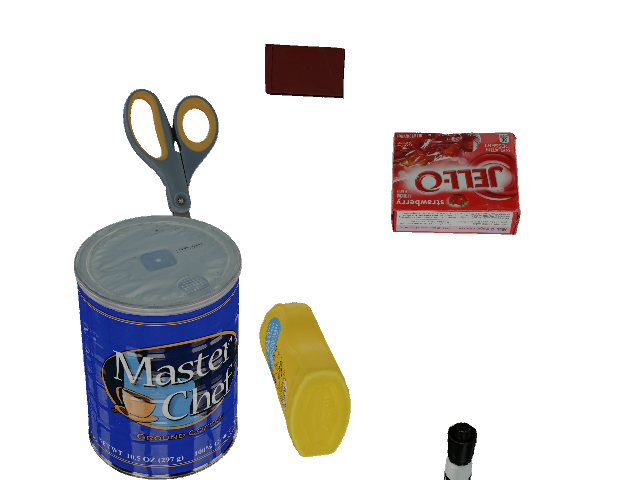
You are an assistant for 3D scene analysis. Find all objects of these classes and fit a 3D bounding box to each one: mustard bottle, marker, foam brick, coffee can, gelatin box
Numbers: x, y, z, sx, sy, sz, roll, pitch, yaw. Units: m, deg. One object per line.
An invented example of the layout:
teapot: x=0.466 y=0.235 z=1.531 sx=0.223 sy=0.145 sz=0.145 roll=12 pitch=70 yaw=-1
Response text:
mustard bottle: x=-0.022 y=0.115 z=1.032 sx=0.058 sy=0.096 sz=0.192 roll=-5 pitch=28 yaw=-13
marker: x=0.090 y=0.167 z=0.713 sx=0.020 sy=0.121 sz=0.020 roll=0 pitch=36 yaw=0
foam brick: x=-0.017 y=-0.175 z=1.105 sx=0.078 sy=0.051 sz=0.053 roll=1 pitch=11 yaw=-9
coffee can: x=-0.104 y=0.069 z=0.696 sx=0.103 sy=0.140 sz=0.103 roll=2 pitch=33 yaw=-2
gelatin box: x=0.095 y=-0.042 z=0.759 sx=0.089 sy=0.073 sz=0.030 roll=1 pitch=-37 yaw=5

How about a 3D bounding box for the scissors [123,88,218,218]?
scissors: x=-0.113 y=-0.047 z=0.959 sx=0.096 sy=0.202 sz=0.016 roll=-23 pitch=-3 yaw=-28
